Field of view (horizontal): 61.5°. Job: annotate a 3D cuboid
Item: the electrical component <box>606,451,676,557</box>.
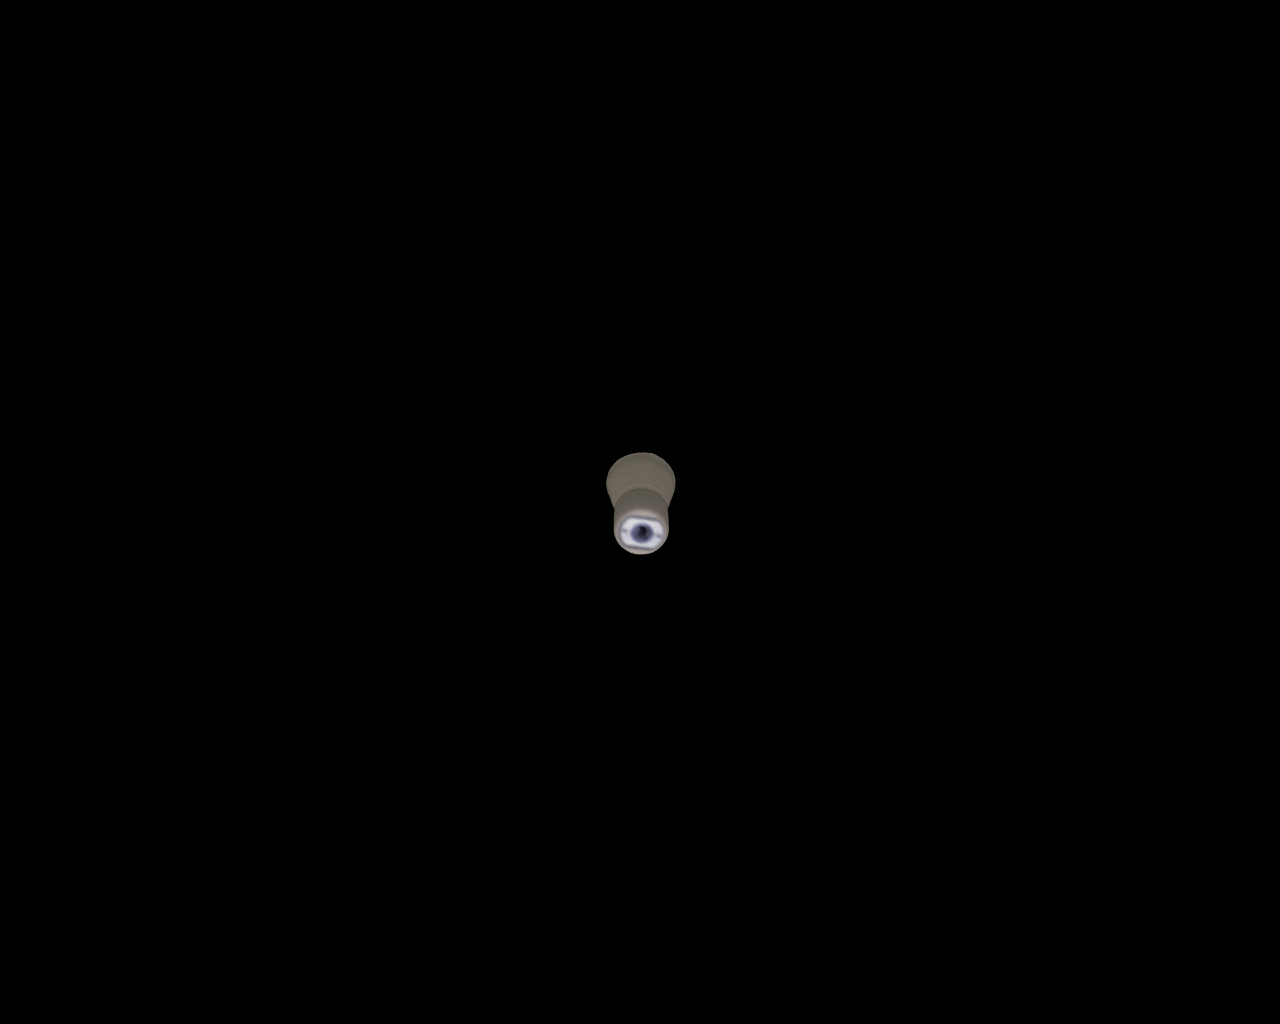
[{"bbox_3d":[0.001,-0.003,0.650,0.044,0.044,0.065,0,31,0],"label":"electrical component"}]
